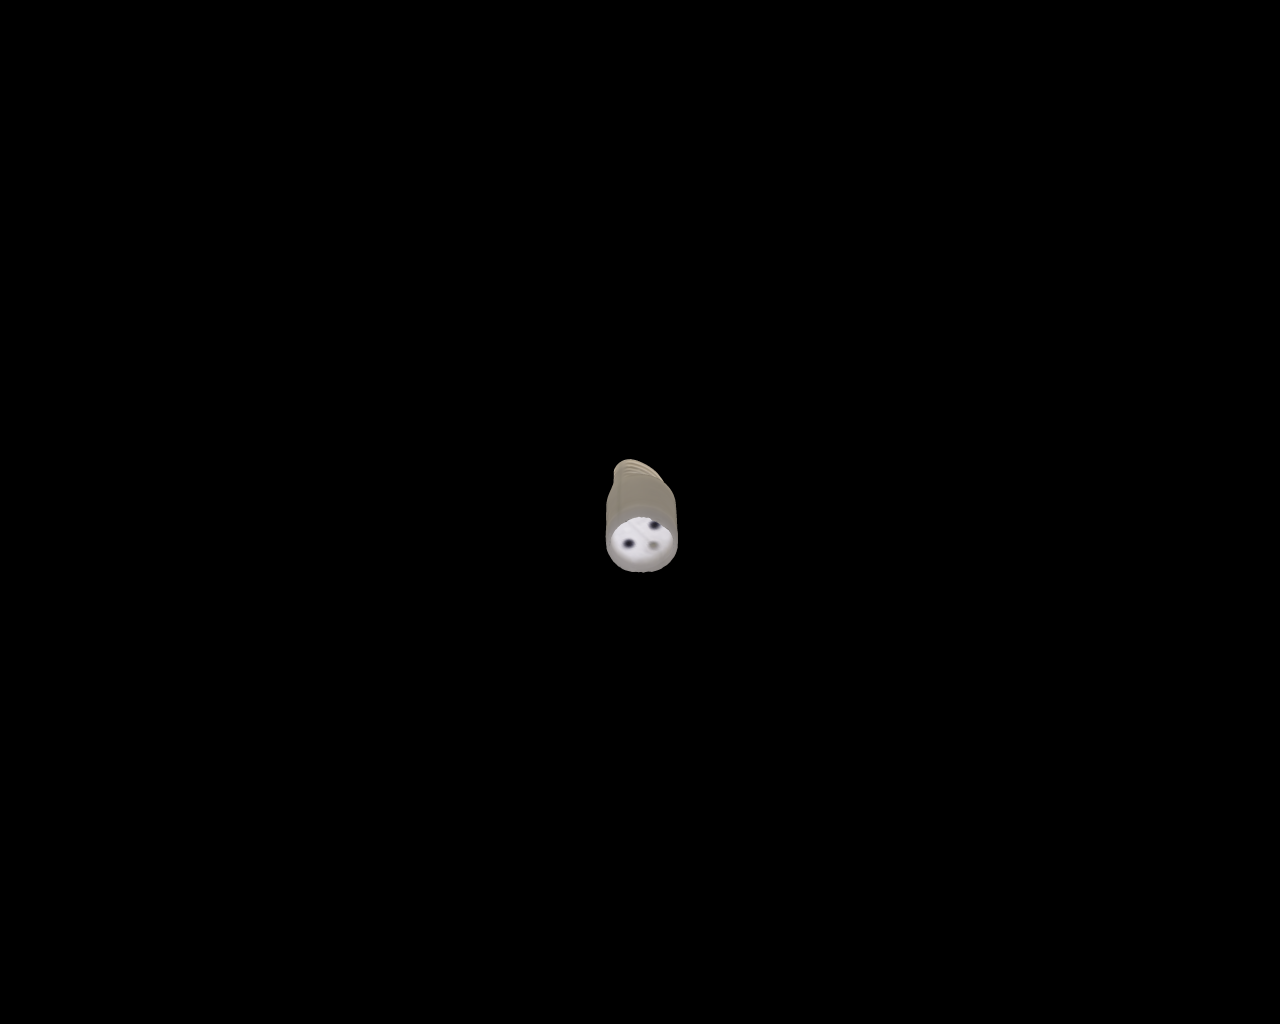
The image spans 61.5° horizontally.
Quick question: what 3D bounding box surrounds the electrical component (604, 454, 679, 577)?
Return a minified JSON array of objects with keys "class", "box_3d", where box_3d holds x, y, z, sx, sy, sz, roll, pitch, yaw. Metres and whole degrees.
[{"class":"electrical component","box_3d":[0.001,-0.003,0.650,0.043,0.043,0.081,0,35,0]}]
